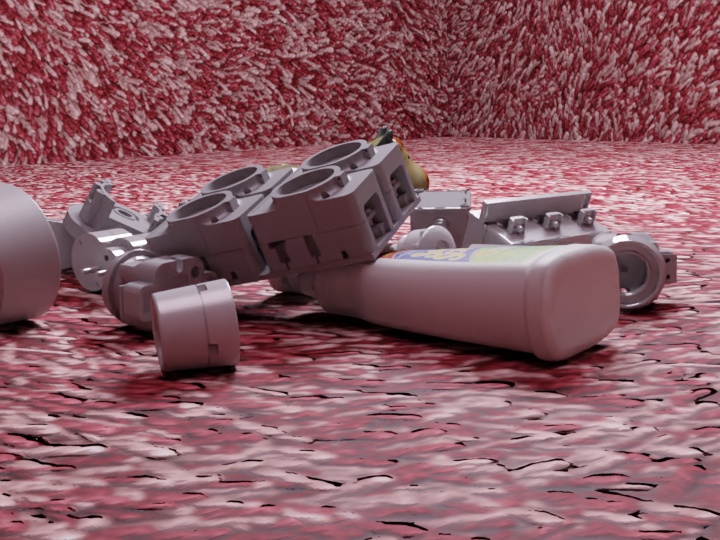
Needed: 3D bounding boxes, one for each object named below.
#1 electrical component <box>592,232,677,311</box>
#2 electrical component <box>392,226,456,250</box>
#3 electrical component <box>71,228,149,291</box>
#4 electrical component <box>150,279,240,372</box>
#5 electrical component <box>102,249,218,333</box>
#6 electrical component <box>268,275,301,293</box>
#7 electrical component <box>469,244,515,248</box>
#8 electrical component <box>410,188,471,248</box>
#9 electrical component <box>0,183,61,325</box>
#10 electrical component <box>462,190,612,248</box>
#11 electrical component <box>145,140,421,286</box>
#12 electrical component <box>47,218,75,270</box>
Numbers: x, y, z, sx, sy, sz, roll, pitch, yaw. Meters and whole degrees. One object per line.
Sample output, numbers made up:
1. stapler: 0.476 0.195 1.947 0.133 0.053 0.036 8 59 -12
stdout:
1. electrical component: 0.204 0.000 0.827 0.078 0.058 0.057 0 7 10
2. electrical component: 0.054 -0.016 0.987 0.048 0.048 0.062 -10 6 -42
3. electrical component: -0.202 -0.003 0.919 0.138 0.052 0.074 7 13 37
4. electrical component: -0.104 0.036 0.676 0.047 0.055 0.055 -8 11 -16
5. electrical component: -0.153 0.015 0.797 0.057 0.058 0.078 9 14 36
6. electrical component: -0.046 -0.006 0.916 0.047 0.055 0.055 7 12 24
7. electrical component: 0.118 0.005 0.845 0.077 0.044 0.079 3 11 25
8. electrical component: 0.085 -0.045 1.118 0.062 0.061 0.096 -1 17 6
9. electrical component: -0.286 -0.007 0.814 0.108 0.108 0.060 5 18 36
10. electrical component: 0.157 -0.024 0.947 0.121 0.078 0.063 -8 33 -32
11. electrical component: -0.062 -0.043 0.835 0.186 0.060 0.105 -10 22 28
12. electrical component: -0.315 -0.032 1.079 0.099 0.064 0.099 -1 10 0
